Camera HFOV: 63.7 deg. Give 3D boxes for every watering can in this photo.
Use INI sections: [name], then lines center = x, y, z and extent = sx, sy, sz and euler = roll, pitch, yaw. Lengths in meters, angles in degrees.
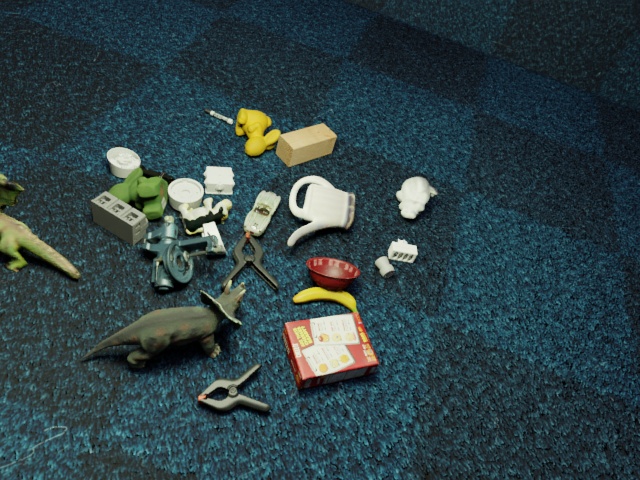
[watering can]
center = 0.005, -0.084, 1.677
extent = 0.224, 0.101, 0.356
euler = 12, 45, -6

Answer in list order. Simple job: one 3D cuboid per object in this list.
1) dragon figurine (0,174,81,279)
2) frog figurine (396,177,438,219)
[dragon figurine]
center = -0.794, -0.055, 1.315
extent = 0.411, 0.237, 0.125
euler = 20, 40, 4
[frog figurine]
center = 0.327, -0.149, 1.838
extent = 0.138, 0.120, 0.162
euler = 15, 44, 45
